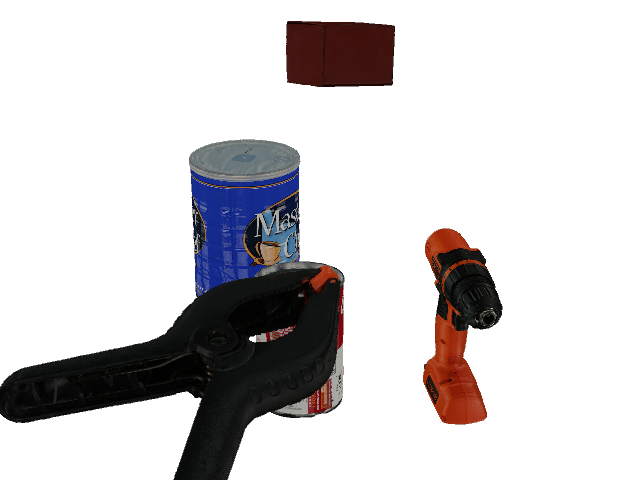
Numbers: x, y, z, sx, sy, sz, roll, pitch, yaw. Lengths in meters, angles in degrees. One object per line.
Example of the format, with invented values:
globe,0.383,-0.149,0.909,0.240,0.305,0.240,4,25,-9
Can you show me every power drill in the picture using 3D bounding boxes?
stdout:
power drill,0.152,0.100,1.148,0.057,0.188,0.184,-2,25,-6

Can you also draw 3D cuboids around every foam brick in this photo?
foam brick,0.017,-0.156,0.890,0.078,0.051,0.053,-7,16,-36

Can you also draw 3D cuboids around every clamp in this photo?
clamp,-0.043,0.065,0.481,0.171,0.039,0.120,-27,50,-31

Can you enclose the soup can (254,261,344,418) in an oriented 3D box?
soup can,-0.016,0.075,0.812,0.068,0.102,0.068,0,20,0

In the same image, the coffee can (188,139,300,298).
coffee can,-0.070,-0.014,1.010,0.103,0.140,0.103,0,23,0
